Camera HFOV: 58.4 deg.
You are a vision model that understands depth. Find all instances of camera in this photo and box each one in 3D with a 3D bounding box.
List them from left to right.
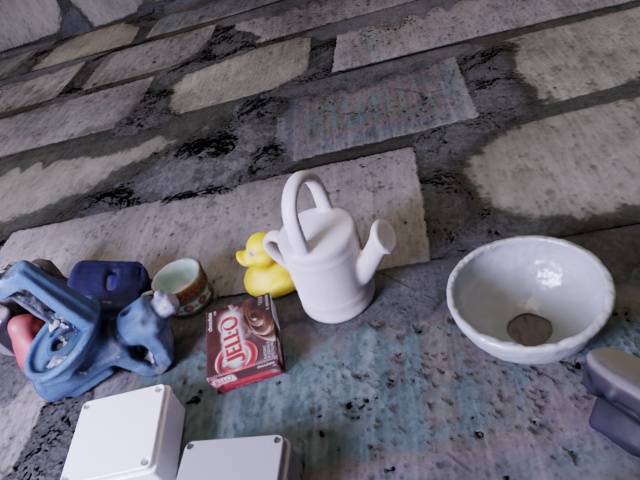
[{"bbox_3d":[-0.419,0.092,0.850,0.136,0.101,0.143,5,44,28],"label":"camera"}]

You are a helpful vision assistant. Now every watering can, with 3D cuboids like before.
[{"bbox_3d":[0.007,0.001,0.700,0.172,0.194,0.101,-12,39,10],"label":"watering can"}]

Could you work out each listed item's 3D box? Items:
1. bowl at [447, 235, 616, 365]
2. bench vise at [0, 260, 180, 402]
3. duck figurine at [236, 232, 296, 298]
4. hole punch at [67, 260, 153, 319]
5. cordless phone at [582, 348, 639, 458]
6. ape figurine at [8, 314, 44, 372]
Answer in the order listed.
[{"bbox_3d":[0.224,0.074,0.615,0.167,0.075,0.167,-12,39,10],"label":"bowl"},{"bbox_3d":[-0.289,0.088,0.702,0.208,0.220,0.121,-31,39,-14],"label":"bench vise"},{"bbox_3d":[-0.065,0.025,0.789,0.104,0.086,0.077,-14,38,7],"label":"duck figurine"},{"bbox_3d":[-0.300,0.073,0.829,0.101,0.091,0.108,-19,38,1],"label":"hole punch"},{"bbox_3d":[0.290,0.106,0.459,0.094,0.185,0.147,-39,42,-22],"label":"cordless phone"},{"bbox_3d":[-0.391,0.139,0.789,0.077,0.092,0.076,14,49,35],"label":"ape figurine"}]
